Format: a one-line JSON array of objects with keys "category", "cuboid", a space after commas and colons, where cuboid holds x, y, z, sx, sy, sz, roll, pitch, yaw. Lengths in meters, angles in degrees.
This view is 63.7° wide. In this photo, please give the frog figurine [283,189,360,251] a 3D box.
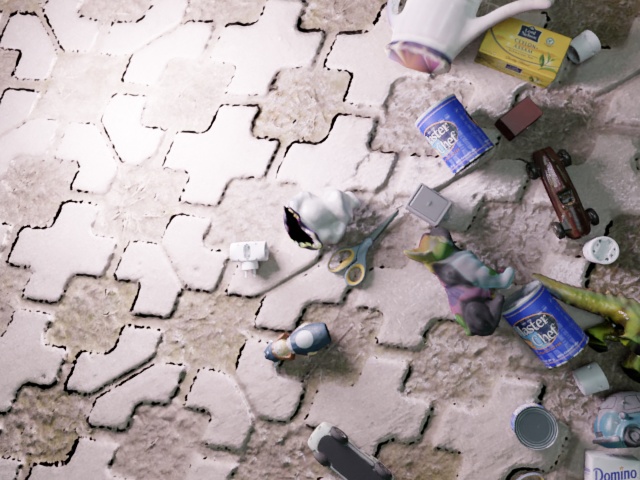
[{"category": "frog figurine", "cuboid": [0.003, -0.056, 1.119, 0.162, 0.138, 0.120, -38, -20, -33]}]

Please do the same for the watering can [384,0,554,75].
[{"category": "watering can", "cuboid": [0.280, -0.451, 1.082, 0.350, 0.224, 0.103, 26, 1, 31]}]

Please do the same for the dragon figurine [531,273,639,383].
[{"category": "dragon figurine", "cuboid": [0.657, 0.137, 1.024, 0.245, 0.414, 0.120, -41, -18, -16]}]
